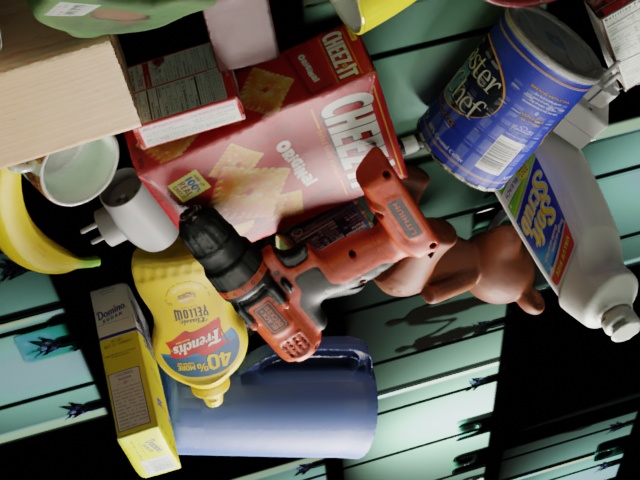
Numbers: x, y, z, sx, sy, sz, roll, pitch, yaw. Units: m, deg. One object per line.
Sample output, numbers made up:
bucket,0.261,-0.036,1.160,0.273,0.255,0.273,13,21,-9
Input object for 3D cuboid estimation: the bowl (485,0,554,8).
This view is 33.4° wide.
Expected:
bowl,0.172,-0.264,0.836,0.162,0.055,0.162,-12,141,-11

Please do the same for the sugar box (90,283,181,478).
sugar box,-0.183,0.136,1.054,0.048,0.176,0.093,-16,143,-3

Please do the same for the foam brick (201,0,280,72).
foam brick,-0.067,-0.180,0.833,0.051,0.053,0.078,-17,141,-4

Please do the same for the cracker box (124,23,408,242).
cracker box,-0.042,-0.078,0.938,0.214,0.072,0.164,-22,148,3

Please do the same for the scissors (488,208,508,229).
scissors,0.249,-0.058,1.146,0.096,0.016,0.202,5,136,-26

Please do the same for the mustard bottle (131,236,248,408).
mustard bottle,-0.123,0.088,1.069,0.096,0.058,0.191,-10,120,-2

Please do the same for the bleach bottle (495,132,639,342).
bleach bottle,0.233,-0.018,0.997,0.068,0.251,0.103,1,137,-26

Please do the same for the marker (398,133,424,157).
marker,0.063,-0.084,1.031,0.121,0.020,0.020,-20,142,0

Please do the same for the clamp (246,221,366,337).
clamp,-0.059,0.059,1.130,0.210,0.036,0.164,-36,139,13

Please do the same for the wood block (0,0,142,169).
wood block,-0.249,-0.114,0.798,0.206,0.090,0.091,-17,141,-3

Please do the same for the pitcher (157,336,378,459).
pitcher,-0.062,0.177,1.203,0.242,0.149,0.145,3,179,-22

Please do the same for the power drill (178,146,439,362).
power drill,-0.006,0.001,0.926,0.188,0.057,0.184,-33,123,8

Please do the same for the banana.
banana,-0.263,-0.023,0.946,0.069,0.037,0.198,-36,145,-12

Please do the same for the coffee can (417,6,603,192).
coffee can,0.168,-0.128,0.958,0.102,0.103,0.140,11,132,-34

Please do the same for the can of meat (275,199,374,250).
can of meat,0.007,0.011,1.031,0.084,0.057,0.102,-31,161,-14

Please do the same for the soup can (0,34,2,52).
soup can,-0.256,-0.162,0.728,0.068,0.102,0.068,-12,141,-10

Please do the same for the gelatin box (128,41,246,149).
gelatin box,-0.111,-0.118,0.864,0.089,0.073,0.030,-18,142,1

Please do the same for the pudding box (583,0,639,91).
pudding box,0.302,-0.201,0.984,0.090,0.039,0.113,-28,139,11
